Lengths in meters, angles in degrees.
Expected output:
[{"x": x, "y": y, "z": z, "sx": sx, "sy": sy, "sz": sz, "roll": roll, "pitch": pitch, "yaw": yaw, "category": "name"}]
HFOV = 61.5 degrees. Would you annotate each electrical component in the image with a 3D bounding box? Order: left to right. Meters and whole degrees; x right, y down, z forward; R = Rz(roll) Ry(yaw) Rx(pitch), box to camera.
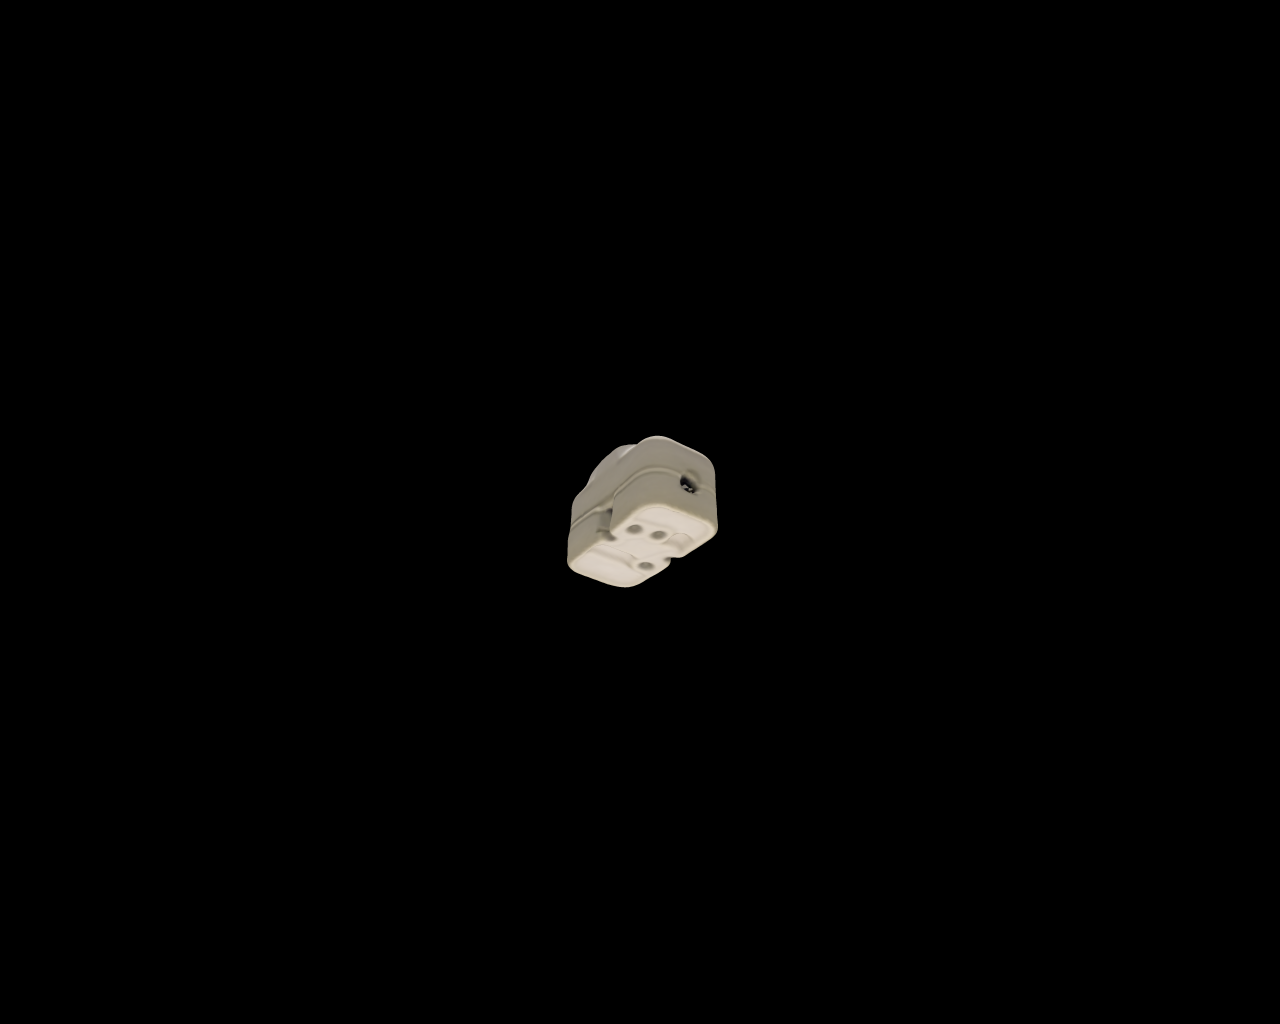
[{"x": 0.001, "y": -0.003, "z": 0.650, "sx": 0.054, "sy": 0.059, "sz": 0.095, "roll": 22, "pitch": -39, "yaw": -30, "category": "electrical component"}]
